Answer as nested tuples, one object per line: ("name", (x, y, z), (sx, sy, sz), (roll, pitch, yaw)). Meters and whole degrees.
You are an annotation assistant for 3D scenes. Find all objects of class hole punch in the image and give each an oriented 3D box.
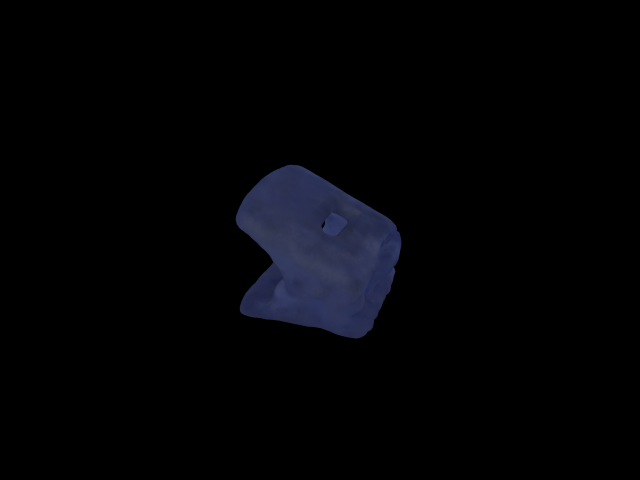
("hole punch", (0.004, 0.001, 0.400), (0.101, 0.091, 0.109), (8, 28, 16))
